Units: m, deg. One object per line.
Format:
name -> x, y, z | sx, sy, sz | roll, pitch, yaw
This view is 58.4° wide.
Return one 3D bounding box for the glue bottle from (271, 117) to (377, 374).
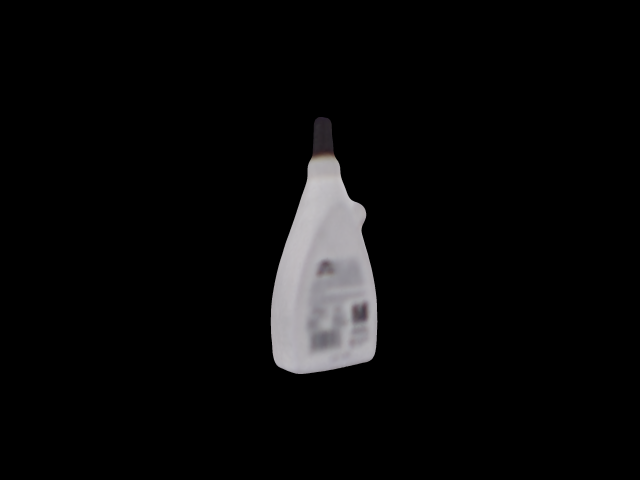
glue bottle -> 0.004, 0.001, 0.400 | 0.078, 0.173, 0.037 | -2, 3, -35
